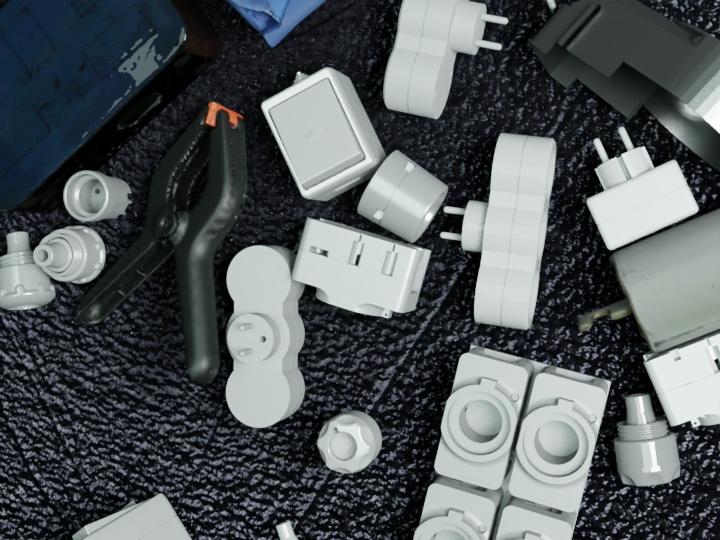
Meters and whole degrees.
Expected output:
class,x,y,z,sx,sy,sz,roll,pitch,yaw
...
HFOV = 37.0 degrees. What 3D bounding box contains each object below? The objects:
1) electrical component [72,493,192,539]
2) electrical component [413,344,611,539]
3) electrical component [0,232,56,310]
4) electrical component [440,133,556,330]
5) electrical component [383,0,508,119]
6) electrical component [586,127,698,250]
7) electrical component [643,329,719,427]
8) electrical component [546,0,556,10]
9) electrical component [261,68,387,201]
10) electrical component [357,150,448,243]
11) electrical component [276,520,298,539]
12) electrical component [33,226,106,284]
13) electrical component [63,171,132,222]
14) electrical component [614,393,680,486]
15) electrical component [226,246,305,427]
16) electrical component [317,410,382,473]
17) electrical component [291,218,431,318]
class,x,y,z,sx,sy,sz,roll,pitch,yaw
electrical component,-0.180,0.217,0.842,0.062,0.096,0.061,-40,80,42
electrical component,0.105,0.159,0.776,0.105,0.060,0.186,14,95,14
electrical component,-0.279,0.000,0.885,0.048,0.048,0.062,-12,81,15
electrical component,0.095,-0.030,0.778,0.074,0.052,0.138,8,94,15
electrical component,0.070,-0.177,0.781,0.074,0.052,0.138,14,95,14
electrical component,0.190,-0.061,0.753,0.066,0.047,0.076,-25,85,15
electrical component,0.248,0.070,0.739,0.089,0.050,0.055,-23,87,15
electrical component,0.120,-0.218,0.750,0.047,0.083,0.075,-23,85,15
electrical component,-0.029,-0.106,0.805,0.062,0.061,0.096,-26,85,14
electrical component,0.033,-0.053,0.794,0.047,0.055,0.055,33,100,8
electrical component,-0.050,0.225,0.834,0.035,0.035,0.061,-21,84,15
electrical component,-0.238,-0.012,0.864,0.048,0.062,0.048,0,92,15
electrical component,-0.209,-0.058,0.863,0.040,0.046,0.040,0,92,15
electrical component,0.200,0.118,0.758,0.043,0.043,0.062,-9,88,15
electrical component,-0.077,0.051,0.816,0.052,0.074,0.138,1,92,15
electrical component,-0.004,0.126,0.804,0.043,0.062,0.043,1,92,15
electrical component,0.000,0.000,0.805,0.089,0.050,0.055,17,96,14
